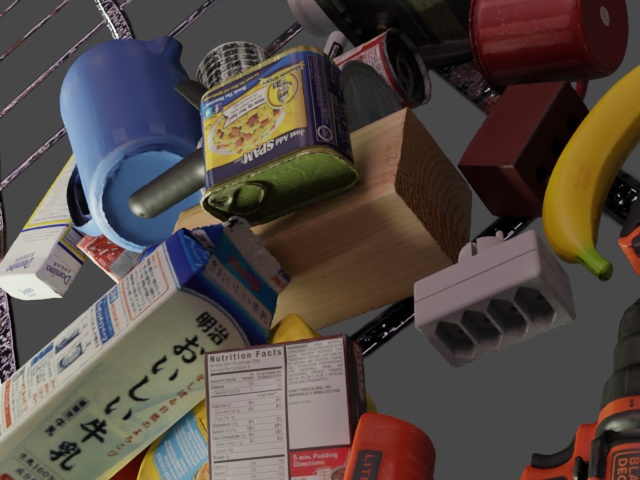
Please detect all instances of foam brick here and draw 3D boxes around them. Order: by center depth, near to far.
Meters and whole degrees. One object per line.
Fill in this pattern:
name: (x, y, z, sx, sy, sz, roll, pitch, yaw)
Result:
foam brick: (0.139, -0.060, 0.707, 0.051, 0.053, 0.078, 7, 57, 51)

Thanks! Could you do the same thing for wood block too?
wood block: (-0.005, 0.001, 0.758, 0.206, 0.090, 0.090, -22, 36, 30)

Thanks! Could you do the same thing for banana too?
banana: (0.187, -0.054, 0.667, 0.070, 0.037, 0.197, 14, 62, 36)

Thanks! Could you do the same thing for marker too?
marker: (0.000, -0.150, 1.001, 0.020, 0.020, 0.121, -13, 43, 39)

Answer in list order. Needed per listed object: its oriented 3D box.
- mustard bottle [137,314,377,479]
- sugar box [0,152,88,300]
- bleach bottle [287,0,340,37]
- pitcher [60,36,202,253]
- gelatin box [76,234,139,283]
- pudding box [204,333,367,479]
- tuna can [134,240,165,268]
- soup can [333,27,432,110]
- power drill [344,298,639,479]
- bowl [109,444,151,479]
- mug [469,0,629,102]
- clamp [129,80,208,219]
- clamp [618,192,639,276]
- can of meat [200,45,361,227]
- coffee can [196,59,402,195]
mustard bottle: (-0.059, 0.140, 0.681, 0.191, 0.058, 0.096, -42, 45, 1)
sugar box: (-0.261, -0.020, 1.112, 0.094, 0.048, 0.176, -5, 51, 45)
bleach bottle: (0.085, -0.245, 0.982, 0.251, 0.068, 0.102, 8, 58, 49)
pitcher: (-0.169, -0.078, 0.971, 0.145, 0.149, 0.243, -12, 29, -9)
gelatin box: (-0.188, -0.003, 1.023, 0.073, 0.030, 0.089, -47, 32, -9)
pudding box: (-0.019, 0.116, 0.618, 0.090, 0.039, 0.113, -8, 72, 16)
tuna can: (-0.103, 0.039, 0.827, 0.034, 0.086, 0.086, -21, 38, 28)
soup can: (0.032, -0.124, 0.888, 0.102, 0.068, 0.068, -23, 37, 30)
power drill: (0.101, 0.115, 0.535, 0.188, 0.057, 0.184, -16, 41, 36)
bowl: (-0.162, 0.174, 0.762, 0.162, 0.055, 0.162, -29, 33, 21)
mug: (0.164, -0.139, 0.754, 0.082, 0.093, 0.117, -1, 81, 41)
clamp: (-0.071, -0.064, 0.782, 0.172, 0.039, 0.120, 8, 74, 46)
clamp: (0.257, -0.051, 0.581, 0.210, 0.036, 0.165, -42, 31, -6)
can of meat: (-0.029, -0.067, 0.691, 0.102, 0.057, 0.084, -21, 60, 26)
coffee can: (-0.012, -0.066, 0.834, 0.141, 0.102, 0.102, -22, 37, 31)
